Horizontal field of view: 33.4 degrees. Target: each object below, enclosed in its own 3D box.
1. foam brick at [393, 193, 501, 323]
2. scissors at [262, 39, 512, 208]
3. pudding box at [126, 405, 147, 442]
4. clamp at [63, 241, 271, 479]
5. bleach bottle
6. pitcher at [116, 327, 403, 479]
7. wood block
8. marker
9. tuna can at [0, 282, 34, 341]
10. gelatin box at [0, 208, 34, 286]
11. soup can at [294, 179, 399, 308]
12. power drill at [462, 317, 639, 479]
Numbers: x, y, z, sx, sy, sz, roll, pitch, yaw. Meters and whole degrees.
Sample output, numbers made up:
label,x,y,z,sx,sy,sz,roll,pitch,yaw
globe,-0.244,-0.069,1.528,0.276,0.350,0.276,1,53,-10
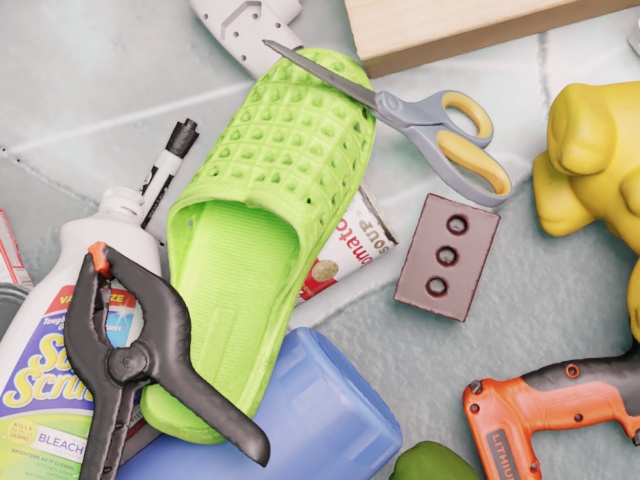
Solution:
label,x,y,z,sx,sy,sz,roll,pitch,yaw
foam brick,0.088,0.011,0.734,0.053,0.051,0.078,18,92,8
scissors,0.052,-0.094,0.699,0.201,0.096,0.016,36,131,-19
pudding box,-0.176,0.103,0.779,0.090,0.039,0.113,-41,86,6
clamp,-0.116,0.086,0.641,0.120,0.039,0.171,-28,68,-6
bleach bottle,-0.168,0.078,0.691,0.102,0.068,0.250,18,64,-11
pitcher,-0.072,0.165,0.721,0.243,0.145,0.149,-42,129,2
wood block,0.118,-0.183,0.711,0.206,0.090,0.090,-15,87,8
marker,-0.123,-0.035,0.782,0.020,0.020,0.121,31,94,7
tuna can,-0.218,0.073,0.748,0.086,0.033,0.086,-1,86,10
gelatin box,-0.257,0.029,0.796,0.073,0.030,0.089,-24,86,9
soup can,-0.005,0.001,0.739,0.102,0.068,0.068,-31,85,7
power drill,0.202,0.134,0.715,0.187,0.057,0.184,-20,83,5
